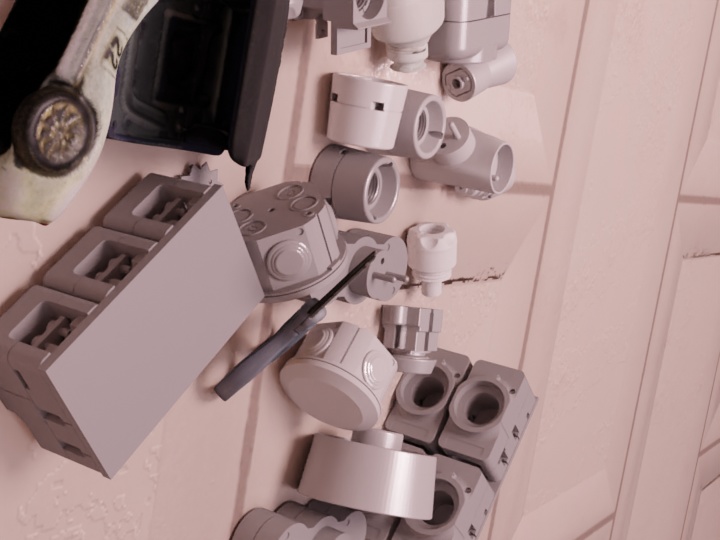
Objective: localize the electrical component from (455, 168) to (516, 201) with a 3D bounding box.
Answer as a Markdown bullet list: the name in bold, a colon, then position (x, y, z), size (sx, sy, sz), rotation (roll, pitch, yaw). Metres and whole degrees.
- **electrical component**: position (0.110, -0.083, 0.980), size (0.078, 0.040, 0.040), rotation (-25, 123, -52)

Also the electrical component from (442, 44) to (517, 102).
- **electrical component**: position (0.101, -0.171, 0.929), size (0.065, 0.044, 0.044), rotation (-36, 131, -41)

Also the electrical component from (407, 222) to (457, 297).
- **electrical component**: position (0.062, -0.007, 0.928), size (0.043, 0.043, 0.062), rotation (-35, 132, -48)

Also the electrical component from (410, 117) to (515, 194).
- **electrical component**: position (0.079, -0.100, 0.885), size (0.044, 0.077, 0.079), rotation (-65, 147, -18)

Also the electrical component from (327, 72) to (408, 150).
- **electrical component**: position (0.004, -0.115, 0.780), size (0.055, 0.055, 0.047), rotation (-10, 114, -57)

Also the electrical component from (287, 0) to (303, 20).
- **electrical component**: position (-0.055, -0.188, 0.673), size (0.035, 0.035, 0.061), rotation (-33, 127, -49)

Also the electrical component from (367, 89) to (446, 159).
- **electrical component**: position (0.035, -0.114, 0.837), size (0.055, 0.047, 0.055), rotation (-30, 126, -51)

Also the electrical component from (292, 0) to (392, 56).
- **electrical component**: position (-0.016, -0.186, 0.708), size (0.042, 0.064, 0.081), rotation (-29, 126, -53)

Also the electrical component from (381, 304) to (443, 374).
- **electrical component**: position (0.043, 0.059, 0.924), size (0.066, 0.048, 0.055), rotation (7, 88, -59)

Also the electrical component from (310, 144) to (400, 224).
- **electrical component**: position (-0.003, -0.062, 0.796), size (0.055, 0.047, 0.055), rotation (-30, 126, -51)

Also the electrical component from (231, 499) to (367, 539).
- **electrical component**: position (-0.032, 0.216, 0.835), size (0.138, 0.074, 0.052), rotation (10, 93, -59)

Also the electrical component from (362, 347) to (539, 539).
- **electrical component**: position (0.069, 0.166, 0.948), size (0.186, 0.105, 0.060), rotation (-62, 146, -23)

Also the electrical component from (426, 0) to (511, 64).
- **electrical component**: position (0.082, -0.201, 0.871), size (0.095, 0.054, 0.059), rotation (-27, 124, -52)

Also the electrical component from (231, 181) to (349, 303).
- **electrical component**: position (-0.051, -0.018, 0.704), size (0.080, 0.080, 0.051), rotation (-46, 133, -40)

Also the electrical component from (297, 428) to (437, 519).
- **electrical component**: position (0.009, 0.156, 0.850), size (0.108, 0.108, 0.060), rotation (24, 75, -59)

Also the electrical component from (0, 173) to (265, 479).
- **electrical component**: position (-0.131, 0.026, 0.607), size (0.150, 0.062, 0.089), rotation (-52, 142, -34)

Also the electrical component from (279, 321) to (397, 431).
- **electrical component**: position (-0.015, 0.079, 0.803), size (0.051, 0.080, 0.080), rotation (-61, 146, -34)

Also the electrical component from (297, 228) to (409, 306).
- **electrical component**: position (0.000, 0.000, 0.799), size (0.138, 0.074, 0.052), rotation (-1, 103, -58)
